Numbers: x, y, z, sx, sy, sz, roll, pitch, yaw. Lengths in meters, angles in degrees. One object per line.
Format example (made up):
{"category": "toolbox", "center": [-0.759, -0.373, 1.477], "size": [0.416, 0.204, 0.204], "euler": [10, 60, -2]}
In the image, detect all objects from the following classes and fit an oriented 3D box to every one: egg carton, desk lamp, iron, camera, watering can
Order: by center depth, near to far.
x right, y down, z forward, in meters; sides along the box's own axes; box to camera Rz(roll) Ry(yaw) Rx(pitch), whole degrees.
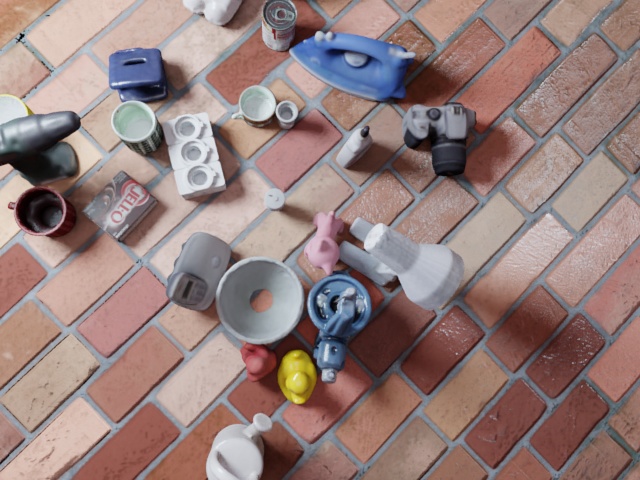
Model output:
{"category": "watering can", "center": [-0.148, 0.390, 1.017], "size": [0.101, 0.194, 0.173], "euler": [12, 83, -4]}
{"category": "desk lamp", "center": [0.145, 0.038, 1.075], "size": [0.203, 0.213, 0.118], "euler": [30, 82, -2]}
{"category": "iron", "center": [0.066, -0.372, 1.147], "size": [0.258, 0.141, 0.119], "euler": [13, 83, -4]}
{"category": "camera", "center": [0.249, -0.204, 1.169], "size": [0.143, 0.100, 0.137], "euler": [-1, 84, -6]}
{"category": "egg carton", "center": [-0.205, -0.517, 1.171], "size": [0.107, 0.069, 0.150], "euler": [26, 82, -2]}

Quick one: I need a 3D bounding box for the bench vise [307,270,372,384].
{"category": "bench vise", "center": [0.045, 0.156, 1.049], "size": [0.121, 0.219, 0.207], "euler": [-9, 85, -6]}

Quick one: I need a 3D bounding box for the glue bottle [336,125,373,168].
{"category": "glue bottle", "center": [0.075, -0.190, 1.113], "size": [0.037, 0.173, 0.078], "euler": [45, 82, 1]}

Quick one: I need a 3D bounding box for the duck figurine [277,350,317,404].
{"category": "duck figurine", "center": [-0.042, 0.265, 1.096], "size": [0.077, 0.086, 0.104], "euler": [-2, 84, -6]}

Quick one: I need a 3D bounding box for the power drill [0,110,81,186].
{"category": "power drill", "center": [-0.518, -0.163, 1.031], "size": [0.230, 0.208, 0.075], "euler": [-18, 86, -7]}

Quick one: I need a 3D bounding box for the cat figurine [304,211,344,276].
{"category": "cat figurine", "center": [0.010, 0.004, 1.113], "size": [0.067, 0.117, 0.128], "euler": [15, 83, -4]}

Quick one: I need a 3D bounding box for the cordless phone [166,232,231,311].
{"category": "cordless phone", "center": [-0.229, 0.055, 1.049], "size": [0.094, 0.185, 0.148], "euler": [19, 82, -3]}

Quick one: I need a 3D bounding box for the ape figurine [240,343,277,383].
{"category": "ape figurine", "center": [-0.120, 0.233, 1.088], "size": [0.076, 0.092, 0.078], "euler": [15, 83, -4]}

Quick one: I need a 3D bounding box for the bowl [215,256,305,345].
{"category": "bowl", "center": [-0.115, 0.117, 1.110], "size": [0.167, 0.074, 0.167], "euler": [1, 84, -6]}

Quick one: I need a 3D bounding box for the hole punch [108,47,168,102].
{"category": "hole punch", "center": [-0.361, -0.332, 1.124], "size": [0.109, 0.091, 0.101], "euler": [-10, 85, -7]}
